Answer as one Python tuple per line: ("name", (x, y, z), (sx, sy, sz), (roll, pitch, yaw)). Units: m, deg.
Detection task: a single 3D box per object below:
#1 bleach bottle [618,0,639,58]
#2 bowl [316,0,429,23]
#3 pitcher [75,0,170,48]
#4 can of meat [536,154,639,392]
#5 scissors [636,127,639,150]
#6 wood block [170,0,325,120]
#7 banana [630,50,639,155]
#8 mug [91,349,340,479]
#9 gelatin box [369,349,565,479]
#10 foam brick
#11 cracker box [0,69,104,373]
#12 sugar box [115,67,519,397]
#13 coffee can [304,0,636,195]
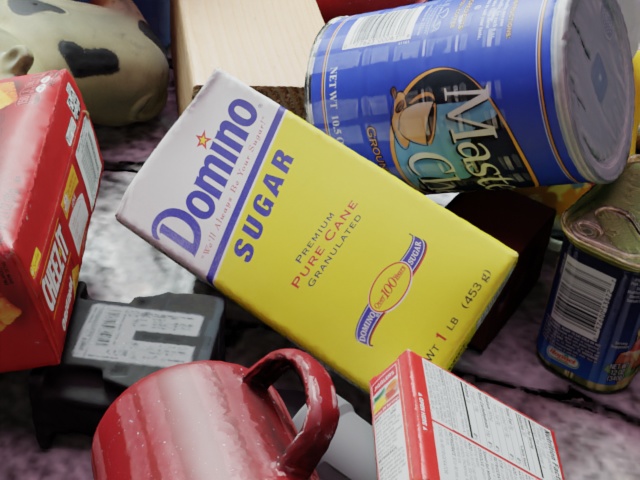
("bleach bottle", (0.139, -0.190, 0.749), (0.102, 0.068, 0.251), (-6, 31, 1))
("bowl", (0.036, -0.199, 0.764), (0.055, 0.162, 0.162), (41, 29, -22))
("pitcher", (-0.163, -0.249, 0.732), (0.149, 0.243, 0.144), (19, 38, 18))
("can of meat", (0.156, 0.017, 0.545), (0.057, 0.084, 0.101), (28, 41, 27))
("scissors", (0.253, -0.077, 0.744), (0.096, 0.016, 0.201), (22, 39, 18))
("wood block", (-0.046, -0.109, 0.686), (0.090, 0.090, 0.206), (-2, 36, -11))
("banana", (0.191, -0.064, 0.663), (0.069, 0.037, 0.197), (29, 53, 6))
("mug", (-0.034, 0.090, 0.400), (0.093, 0.117, 0.081), (23, 20, -31))
("gelatin box", (0.063, 0.096, 0.440), (0.089, 0.030, 0.073), (32, 30, -22))
("foam brick", (0.085, 0.012, 0.570), (0.051, 0.053, 0.078), (23, 40, 23))
("cracker box", (-0.220, -0.003, 0.497), (0.214, 0.072, 0.164), (-9, 36, 3))
("sugar box", (-0.004, 0.001, 0.513), (0.176, 0.048, 0.093), (33, 83, 13))
("coffee can", (0.078, -0.075, 0.550), (0.141, 0.103, 0.102), (-3, 28, 33))
